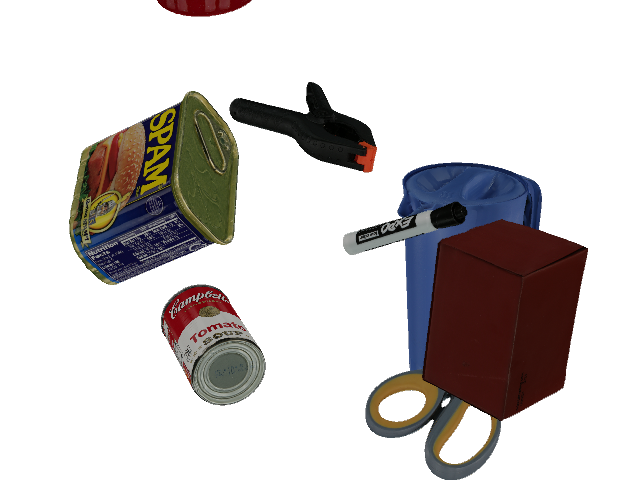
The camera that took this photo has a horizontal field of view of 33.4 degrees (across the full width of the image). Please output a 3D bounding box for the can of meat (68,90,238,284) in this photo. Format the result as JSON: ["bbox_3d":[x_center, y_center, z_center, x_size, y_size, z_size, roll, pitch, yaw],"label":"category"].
[{"bbox_3d":[-0.101,-0.031,0.647,0.084,0.102,0.057,-22,-47,21],"label":"can of meat"}]

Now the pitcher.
[{"bbox_3d":[0.164,0.041,1.184,0.149,0.243,0.145,4,24,11],"label":"pitcher"}]

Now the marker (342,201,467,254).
[{"bbox_3d":[0.069,-0.010,0.874,0.121,0.020,0.020,-17,-11,41],"label":"marker"}]

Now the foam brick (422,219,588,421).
[{"bbox_3d":[0.087,0.036,0.512,0.052,0.078,0.051,-17,31,-41],"label":"foam brick"}]

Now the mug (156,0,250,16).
[{"bbox_3d":[-0.100,-0.220,0.795,0.117,0.081,0.093,0,39,5],"label":"mug"}]

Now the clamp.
[{"bbox_3d":[-0.013,-0.118,1.112,0.120,0.039,0.172,-18,37,-27],"label":"clamp"}]

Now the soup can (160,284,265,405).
[{"bbox_3d":[-0.096,0.092,0.945,0.068,0.068,0.102,0,24,-24],"label":"soup can"}]

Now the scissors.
[{"bbox_3d":[0.095,0.080,0.723,0.096,0.016,0.201,10,39,17],"label":"scissors"}]
